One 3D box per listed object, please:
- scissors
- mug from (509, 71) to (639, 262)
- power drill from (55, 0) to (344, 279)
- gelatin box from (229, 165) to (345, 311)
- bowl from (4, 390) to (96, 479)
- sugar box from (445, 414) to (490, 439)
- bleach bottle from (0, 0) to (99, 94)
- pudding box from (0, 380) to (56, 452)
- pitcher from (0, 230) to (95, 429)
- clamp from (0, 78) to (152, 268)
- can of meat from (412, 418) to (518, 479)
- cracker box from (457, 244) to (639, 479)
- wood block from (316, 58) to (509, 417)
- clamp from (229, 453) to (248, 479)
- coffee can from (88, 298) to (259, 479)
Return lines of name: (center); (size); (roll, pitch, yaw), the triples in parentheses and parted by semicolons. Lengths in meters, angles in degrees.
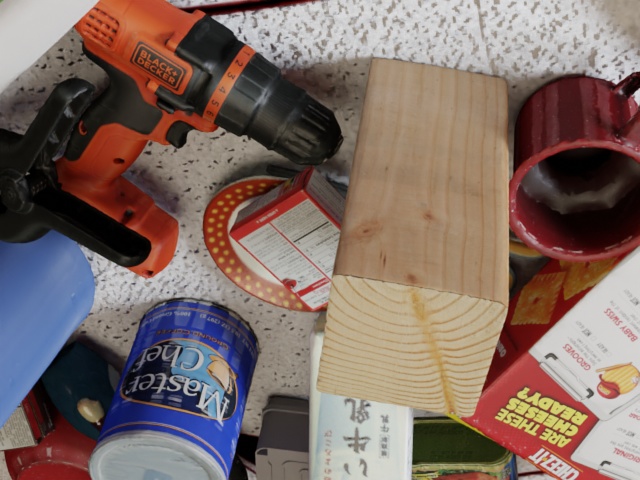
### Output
scissors: (0.062, -0.004, 0.758); (0.202, 0.016, 0.096); (9, 137, 11)
mug: (0.166, -0.055, 0.650); (0.093, 0.081, 0.117); (24, 131, -10)
power drill: (-0.097, -0.061, 0.699); (0.184, 0.057, 0.188); (33, 127, -3)
gelatin box: (-0.005, 0.001, 0.725); (0.073, 0.030, 0.089); (-29, 117, 36)
bowl: (-0.222, 0.208, 0.971); (0.162, 0.055, 0.162); (5, 131, 6)
sugar box: (0.172, 0.126, 0.832); (0.176, 0.048, 0.093); (31, 129, -15)
bleach bottle: (-0.144, -0.184, 0.598); (0.251, 0.068, 0.102); (-35, 73, 26)
pudding box: (-0.293, 0.137, 0.914); (0.114, 0.039, 0.090); (-12, 103, 18)
pitcher: (-0.267, 0.078, 0.740); (0.149, 0.242, 0.145); (36, 126, -10)
clamp: (-0.180, -0.028, 0.689); (0.172, 0.039, 0.120); (-13, 100, 42)
can of meat: (0.117, 0.196, 0.897); (0.102, 0.057, 0.084); (-3, 128, 13)
cracker box: (0.219, 0.071, 0.728); (0.164, 0.072, 0.214); (34, 114, -18)
wood block: (0.058, -0.010, 0.626); (0.090, 0.206, 0.091); (10, 131, 1)
clamp: (-0.099, 0.228, 0.963); (0.165, 0.036, 0.210); (-5, 123, 44)
coffee can: (-0.109, 0.130, 0.823); (0.103, 0.140, 0.103); (5, 132, 6)
